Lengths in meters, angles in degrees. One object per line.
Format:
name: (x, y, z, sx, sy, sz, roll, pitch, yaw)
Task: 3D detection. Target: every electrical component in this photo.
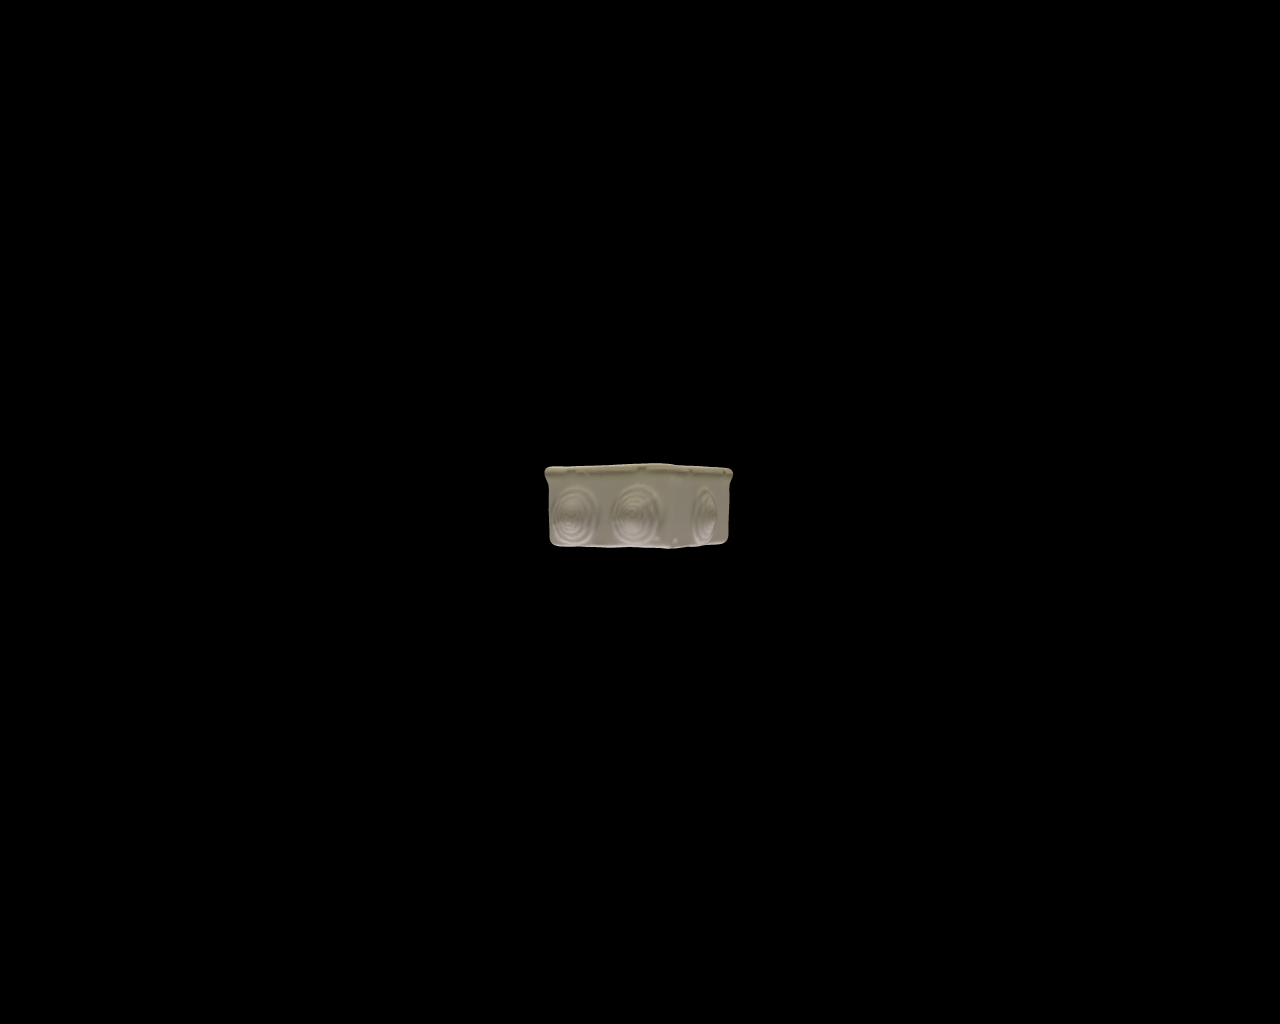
electrical component: (0.001, -0.003, 0.650, 0.100, 0.048, 0.100, 0, 0, 28)
